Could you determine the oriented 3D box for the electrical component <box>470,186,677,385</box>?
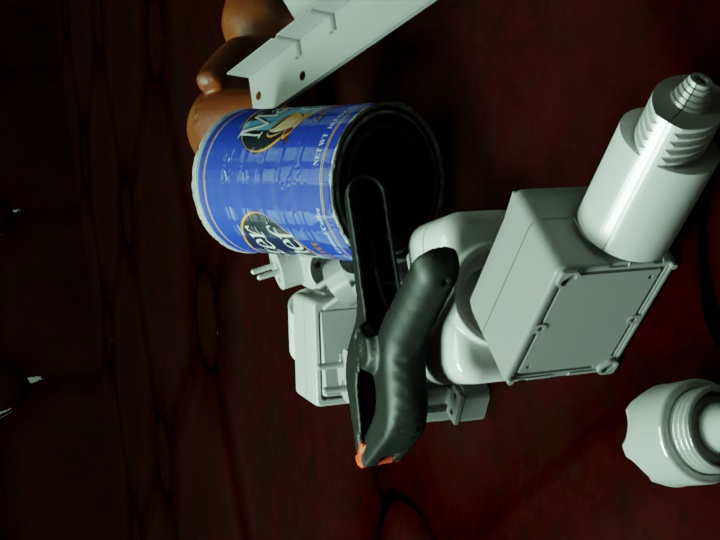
[{"bbox_3d":[0.095,0.009,0.515,0.096,0.062,0.061,107,151,-44],"label":"electrical component"}]

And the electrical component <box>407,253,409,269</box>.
[{"bbox_3d":[0.054,0.017,0.661,0.040,0.040,0.078,130,133,-62],"label":"electrical component"}]

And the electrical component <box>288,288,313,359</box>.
[{"bbox_3d":[-0.032,0.048,0.885,0.055,0.055,0.047,-120,29,-50],"label":"electrical component"}]

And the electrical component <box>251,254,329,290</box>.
[{"bbox_3d":[-0.050,-0.008,0.885,0.077,0.079,0.044,-146,41,-65],"label":"electrical component"}]

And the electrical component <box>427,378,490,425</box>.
[{"bbox_3d":[0.040,0.065,0.685,0.078,0.057,0.058,-120,32,-50],"label":"electrical component"}]

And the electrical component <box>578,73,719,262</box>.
[{"bbox_3d":[0.125,-0.047,0.449,0.081,0.043,0.043,107,152,-44],"label":"electrical component"}]

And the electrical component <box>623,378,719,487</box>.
[{"bbox_3d":[0.139,0.065,0.434,0.062,0.043,0.043,147,117,-66],"label":"electrical component"}]

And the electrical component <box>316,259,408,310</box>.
[{"bbox_3d":[0.000,0.000,0.769,0.079,0.044,0.077,-35,53,24],"label":"electrical component"}]

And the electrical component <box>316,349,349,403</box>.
[{"bbox_3d":[0.008,0.072,0.744,0.047,0.077,0.065,112,148,-50],"label":"electrical component"}]

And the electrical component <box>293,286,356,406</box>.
[{"bbox_3d":[-0.013,0.051,0.819,0.061,0.062,0.096,-165,72,-69],"label":"electrical component"}]

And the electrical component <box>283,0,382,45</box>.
[{"bbox_3d":[-0.026,-0.255,0.799,0.186,0.060,0.105,-117,30,-47],"label":"electrical component"}]

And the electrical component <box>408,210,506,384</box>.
[{"bbox_3d":[0.066,0.016,0.608,0.059,0.054,0.095,162,103,-69],"label":"electrical component"}]
